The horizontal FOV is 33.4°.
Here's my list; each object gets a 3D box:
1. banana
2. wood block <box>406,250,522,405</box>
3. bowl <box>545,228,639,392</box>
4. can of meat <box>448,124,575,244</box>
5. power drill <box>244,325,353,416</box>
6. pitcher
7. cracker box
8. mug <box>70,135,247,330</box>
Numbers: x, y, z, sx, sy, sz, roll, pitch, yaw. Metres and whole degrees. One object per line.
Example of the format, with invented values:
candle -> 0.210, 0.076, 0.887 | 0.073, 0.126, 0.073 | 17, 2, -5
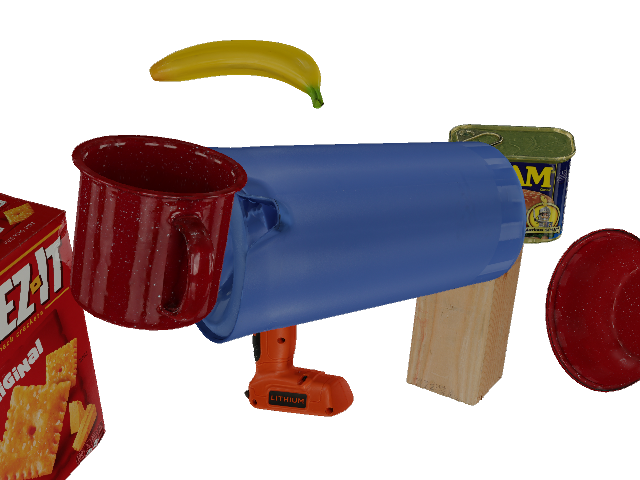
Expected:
banana -> -0.080, -0.182, 1.111 | 0.198, 0.037, 0.069 | 10, 44, 19
wood block -> 0.166, 0.068, 1.214 | 0.090, 0.206, 0.090 | 17, 25, 26
bowl -> 0.297, 0.069, 1.028 | 0.161, 0.162, 0.055 | 0, 0, -28
can of meat -> 0.156, -0.046, 0.890 | 0.102, 0.084, 0.057 | 3, 31, 6
power drill -> -0.012, 0.074, 1.045 | 0.185, 0.188, 0.057 | 1, 10, 30
pitcher -> 0.018, -0.007, 0.777 | 0.242, 0.145, 0.149 | -7, 33, -27
cracker box -> -0.233, 0.100, 0.749 | 0.072, 0.214, 0.164 | 13, 35, 21
mug -> -0.085, 0.001, 0.569 | 0.093, 0.081, 0.117 | -3, 26, -32
